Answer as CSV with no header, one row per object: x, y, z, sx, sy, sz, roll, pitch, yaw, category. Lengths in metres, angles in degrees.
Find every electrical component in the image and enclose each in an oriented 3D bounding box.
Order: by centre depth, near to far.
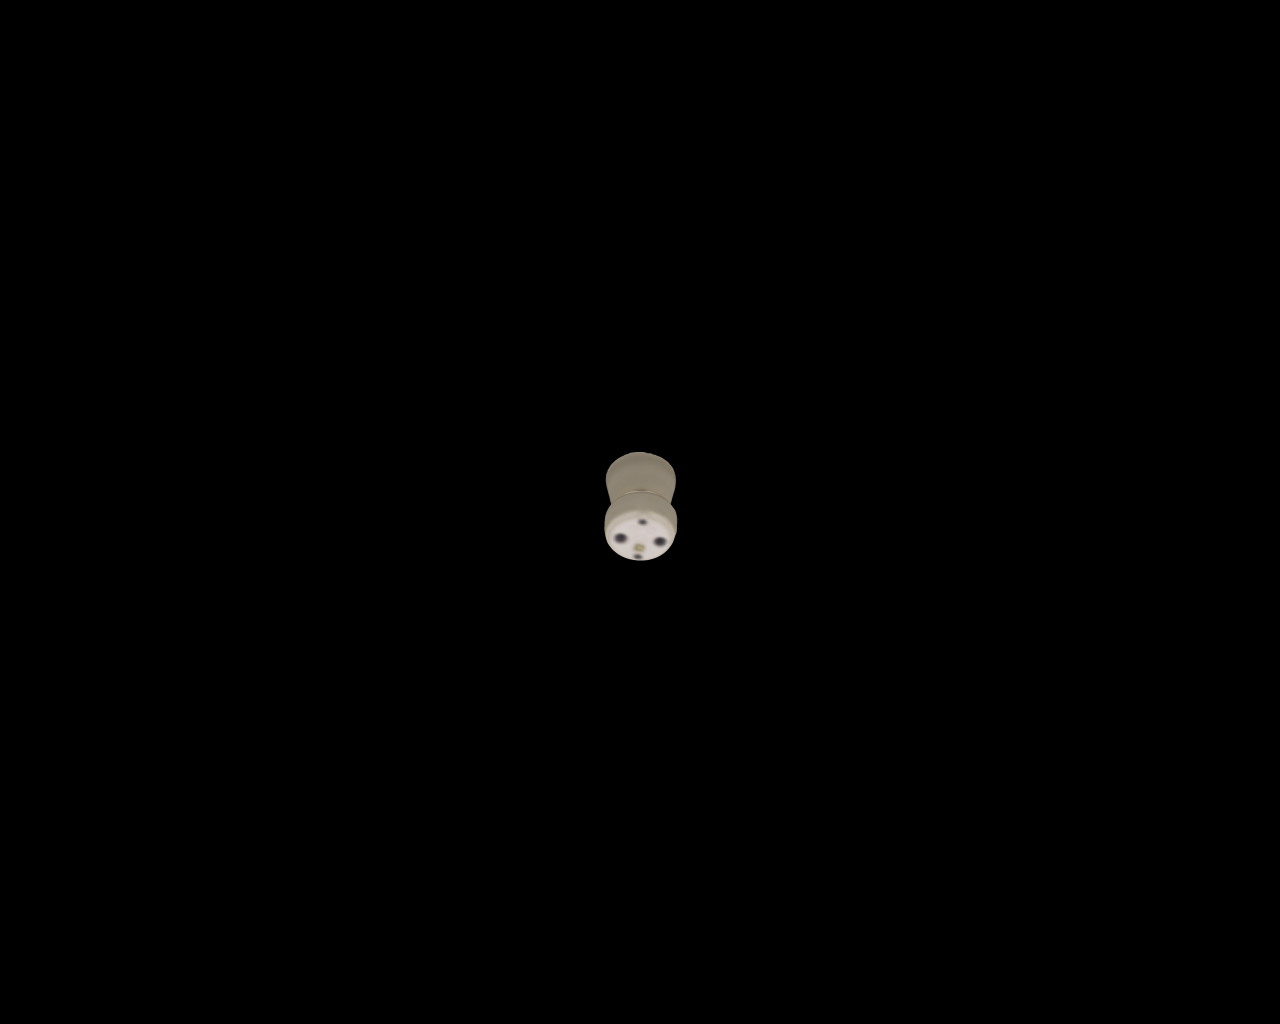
0.001,-0.003,0.650,0.045,0.044,0.055,0,44,0,electrical component
